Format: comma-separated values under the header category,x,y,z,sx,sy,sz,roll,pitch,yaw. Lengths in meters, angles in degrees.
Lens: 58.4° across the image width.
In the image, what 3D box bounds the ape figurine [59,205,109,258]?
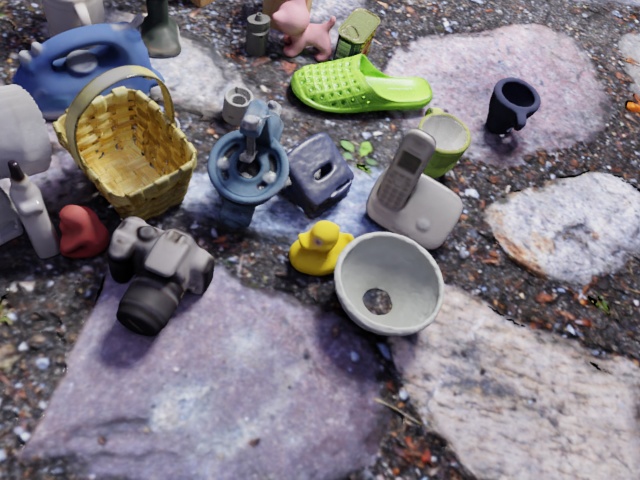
category,x,y,z,sx,sy,sz,roll,pitch,yaw
ape figurine,-0.339,-0.018,0.805,0.076,0.092,0.078,25,57,4

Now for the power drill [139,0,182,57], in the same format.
category,x,y,z,sx,sy,sz,roll,pitch,yaw
power drill,-0.285,-0.433,1.004,0.076,0.208,0.229,-6,60,-16

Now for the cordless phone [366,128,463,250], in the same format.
category,x,y,z,sx,sy,sz,roll,pitch,yaw
cordless phone,0.162,-0.081,0.900,0.147,0.185,0.094,28,57,6

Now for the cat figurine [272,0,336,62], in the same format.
category,x,y,z,sx,sy,sz,roll,pitch,yaw
cat figurine,-0.031,-0.415,1.104,0.128,0.118,0.067,3,58,-11

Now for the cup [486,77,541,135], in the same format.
category,x,y,z,sx,sy,sz,roll,pitch,yaw
cup,0.362,-0.238,1.095,0.092,0.095,0.117,6,58,-9

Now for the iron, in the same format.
category,x,y,z,sx,sy,sz,roll,pitch,yaw
iron,-0.392,-0.285,0.929,0.259,0.141,0.118,-23,66,-24

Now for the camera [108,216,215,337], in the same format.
category,x,y,z,sx,sy,sz,roll,pitch,yaw
camera,-0.233,0.050,0.781,0.143,0.101,0.137,22,57,2

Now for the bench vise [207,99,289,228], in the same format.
category,x,y,z,sx,sy,sz,roll,pitch,yaw
bench vise,-0.107,-0.151,0.863,0.121,0.219,0.207,2,58,-11

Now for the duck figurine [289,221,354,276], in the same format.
category,x,y,z,sx,sy,sz,roll,pitch,yaw
duck figurine,0.008,0.003,0.873,0.105,0.086,0.077,-10,61,-18

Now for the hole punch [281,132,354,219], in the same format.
category,x,y,z,sx,sy,sz,roll,pitch,yaw
hole punch,-0.002,-0.107,0.936,0.101,0.091,0.109,42,59,14

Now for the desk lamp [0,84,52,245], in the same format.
category,x,y,z,sx,sy,sz,roll,pitch,yaw
desk lamp,-0.453,-0.084,0.747,0.204,0.213,0.117,-37,72,-29

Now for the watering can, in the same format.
category,x,y,z,sx,sy,sz,roll,pitch,yaw
watering can,-0.432,-0.432,0.980,0.172,0.194,0.101,38,59,12

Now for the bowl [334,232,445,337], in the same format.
category,x,y,z,sx,sy,sz,roll,pitch,yaw
bowl,0.095,0.075,0.854,0.167,0.075,0.167,6,58,-9

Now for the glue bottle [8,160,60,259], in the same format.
category,x,y,z,sx,sy,sz,roll,pitch,yaw
glue bottle,-0.387,-0.047,0.764,0.037,0.173,0.078,-23,66,-24
